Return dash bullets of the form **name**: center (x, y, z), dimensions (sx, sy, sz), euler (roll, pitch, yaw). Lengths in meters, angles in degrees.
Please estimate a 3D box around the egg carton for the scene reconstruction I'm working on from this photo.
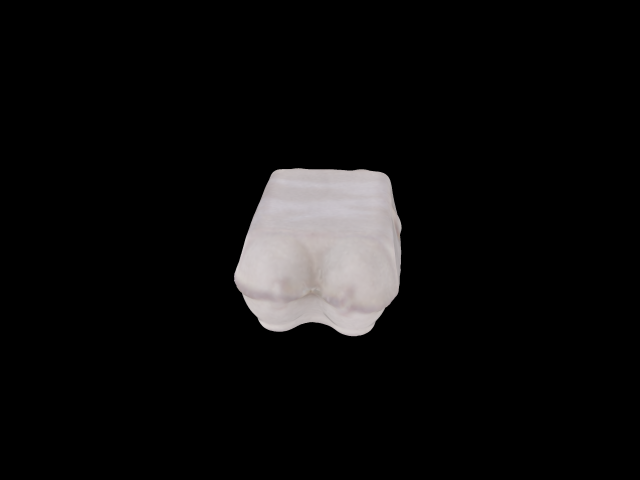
- **egg carton**: center (0.004, 0.001, 0.400), dimensions (0.107, 0.069, 0.150), euler (2, 31, 3)
